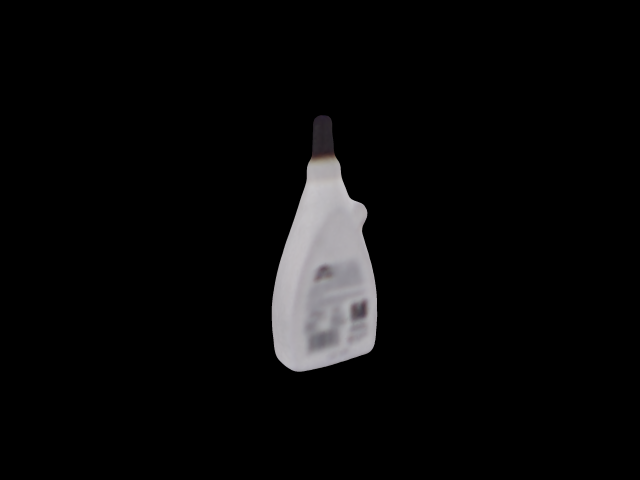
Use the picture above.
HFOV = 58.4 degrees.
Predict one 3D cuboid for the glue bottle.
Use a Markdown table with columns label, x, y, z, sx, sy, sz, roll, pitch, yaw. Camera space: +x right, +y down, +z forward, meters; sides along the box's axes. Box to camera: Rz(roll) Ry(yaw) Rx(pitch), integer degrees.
| label | x | y | z | sx | sy | sz | roll | pitch | yaw |
| --- | --- | --- | --- | --- | --- | --- | --- | --- | --- |
| glue bottle | 0.004 | 0.001 | 0.400 | 0.078 | 0.173 | 0.037 | -8 | 16 | -31 |
